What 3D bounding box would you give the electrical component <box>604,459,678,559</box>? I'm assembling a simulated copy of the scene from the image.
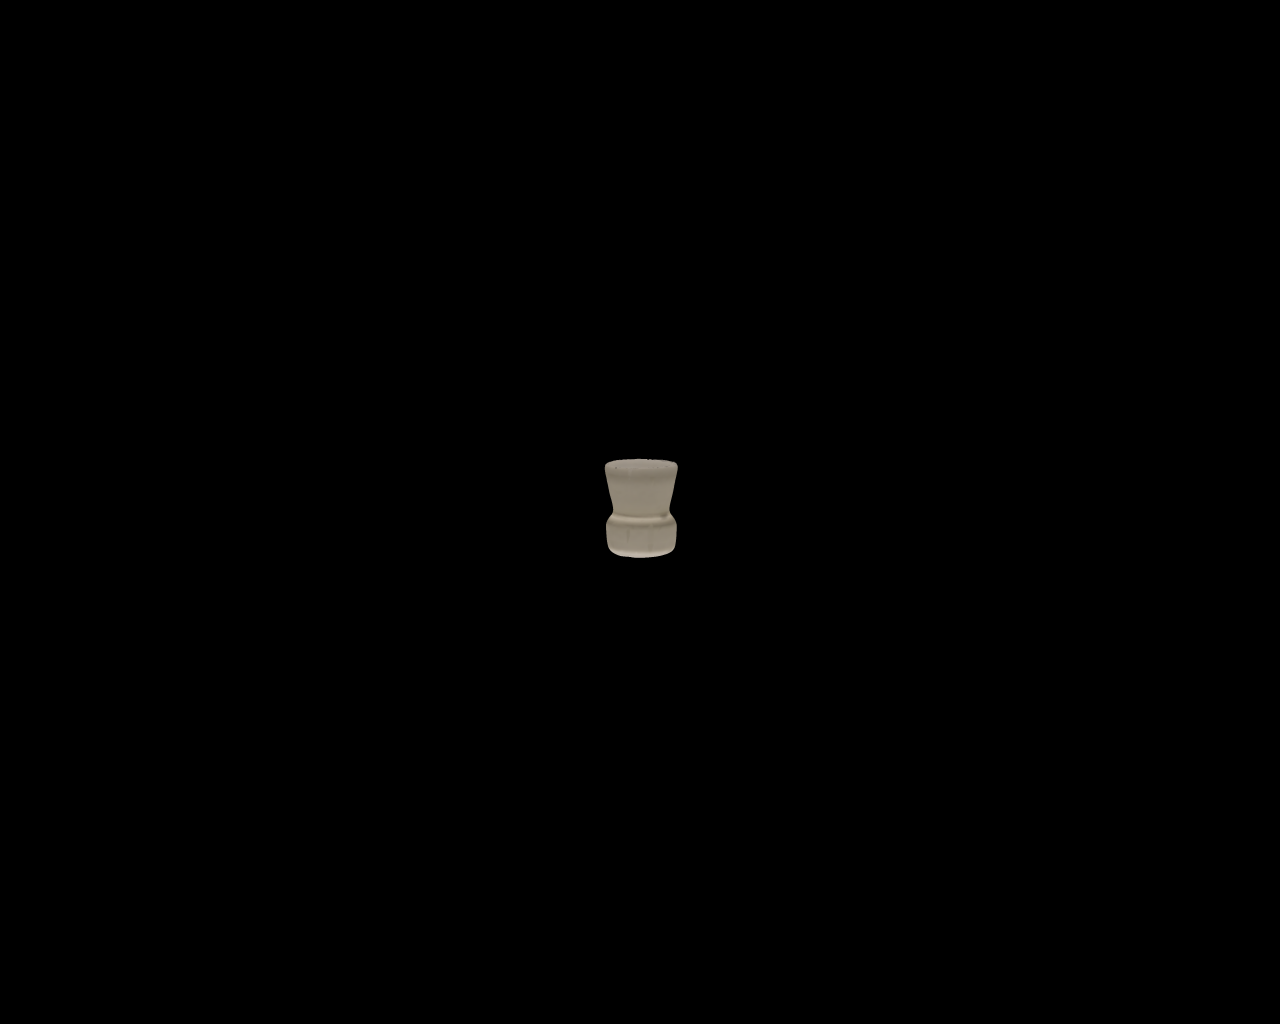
[{"bbox_3d":[0.001,-0.003,0.650,0.045,0.055,0.045,0,9,0],"label":"electrical component"}]
